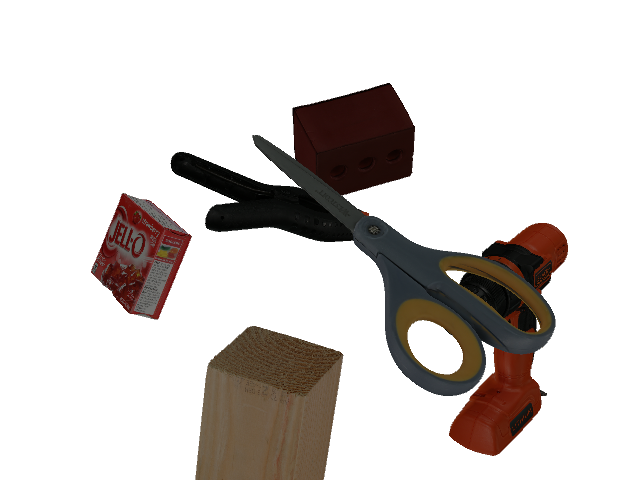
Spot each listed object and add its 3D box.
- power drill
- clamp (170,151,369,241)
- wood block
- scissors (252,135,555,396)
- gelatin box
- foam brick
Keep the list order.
[{"bbox_3d":[0.157,0.093,0.942,0.057,0.188,0.184,22,34,31],"label":"power drill"},{"bbox_3d":[-0.043,-0.030,1.079,0.209,0.036,0.164,14,20,-19],"label":"clamp"},{"bbox_3d":[-0.050,0.191,0.916,0.090,0.206,0.090,15,23,17],"label":"wood block"},{"bbox_3d":[0.025,0.013,0.563,0.202,0.016,0.096,28,52,15],"label":"scissors"},{"bbox_3d":[-0.145,0.011,0.849,0.030,0.073,0.089,17,11,-37],"label":"gelatin box"},{"bbox_3d":[0.024,-0.071,0.776,0.078,0.051,0.053,-17,-40,-13],"label":"foam brick"}]
